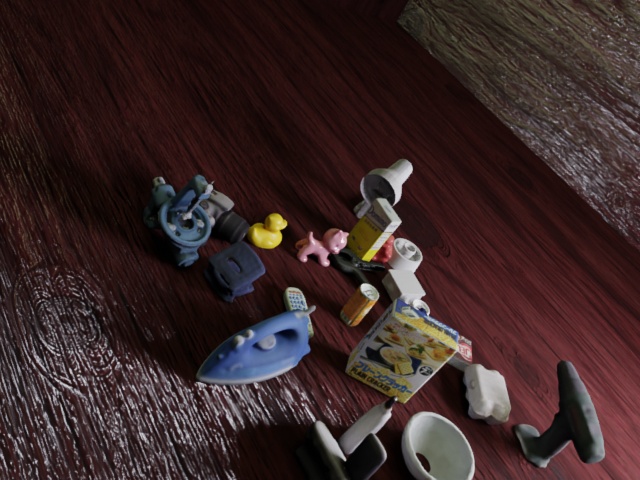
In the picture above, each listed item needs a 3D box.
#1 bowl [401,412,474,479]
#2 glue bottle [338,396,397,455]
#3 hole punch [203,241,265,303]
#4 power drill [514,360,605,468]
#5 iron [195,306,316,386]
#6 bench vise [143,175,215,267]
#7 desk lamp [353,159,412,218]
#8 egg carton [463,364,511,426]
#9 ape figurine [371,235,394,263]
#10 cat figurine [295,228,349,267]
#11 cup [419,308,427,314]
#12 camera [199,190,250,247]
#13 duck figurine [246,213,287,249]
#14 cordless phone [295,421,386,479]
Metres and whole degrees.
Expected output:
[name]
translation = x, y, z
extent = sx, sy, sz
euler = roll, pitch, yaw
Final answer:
[bowl]
translation = 0.231, 0.448, 1.186
extent = 0.168, 0.074, 0.167
euler = 21, 37, -17
[glue bottle]
translation = 0.103, 0.352, 1.115
extent = 0.078, 0.173, 0.037
euler = -13, 55, -46
[hole punch]
translation = -0.192, 0.069, 1.289
extent = 0.101, 0.091, 0.108
euler = -18, 59, -48
[power drill]
translation = 0.561, 0.430, 1.351
extent = 0.076, 0.208, 0.229
euler = 13, 40, -26
[iron]
translation = -0.118, 0.202, 1.146
extent = 0.259, 0.141, 0.118
euler = -13, 56, -46
[bench vise]
translation = -0.314, -0.076, 1.254
extent = 0.207, 0.219, 0.122
euler = 41, 36, 11
[desk lamp]
translation = 0.189, -0.144, 1.735
extent = 0.118, 0.213, 0.204
euler = 39, 36, 9
[egg carton]
translation = 0.406, 0.379, 1.411
extent = 0.107, 0.069, 0.150
euler = 23, 37, -15
[ape figurine]
translation = 0.179, 0.019, 1.639
extent = 0.076, 0.092, 0.077
euler = -18, 59, -48
[cat figurine]
translation = 0.014, 0.005, 1.504
extent = 0.128, 0.117, 0.067
euler = 11, 41, -28
[cup]
translation = 0.235, 0.231, 1.429
extent = 0.092, 0.095, 0.118
euler = 27, 36, -9
[camera]
translation = -0.243, -0.046, 1.378
extent = 0.137, 0.100, 0.143
euler = 33, 35, 0
[duck figurine]
translation = -0.131, -0.031, 1.461
extent = 0.105, 0.086, 0.077
euler = -3, 49, -40
[cordless phone]
translation = 0.047, 0.376, 1.032
extent = 0.094, 0.185, 0.147
euler = -8, 52, -43
